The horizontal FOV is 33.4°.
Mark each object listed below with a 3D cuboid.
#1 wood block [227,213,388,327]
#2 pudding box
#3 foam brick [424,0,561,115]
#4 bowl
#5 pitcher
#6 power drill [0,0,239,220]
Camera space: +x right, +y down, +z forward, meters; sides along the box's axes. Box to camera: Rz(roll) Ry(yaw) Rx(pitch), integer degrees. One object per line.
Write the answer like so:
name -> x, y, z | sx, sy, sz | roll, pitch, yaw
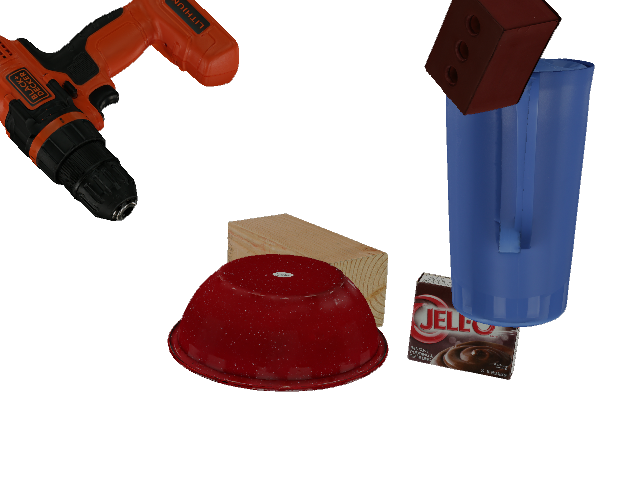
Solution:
wood block -> -0.020, 0.037, 1.270 | 0.090, 0.090, 0.206 | -9, 19, -35
pudding box -> 0.152, 0.089, 1.118 | 0.113, 0.090, 0.039 | 9, 21, 13
foam brick -> 0.114, -0.131, 0.715 | 0.051, 0.053, 0.078 | -18, -33, -29
bowl -> -0.029, 0.050, 0.772 | 0.162, 0.055, 0.162 | 3, 18, -1
pitcher -> 0.176, -0.046, 0.976 | 0.149, 0.243, 0.145 | -11, 18, -34
power drill -> -0.155, -0.119, 0.829 | 0.187, 0.184, 0.057 | -36, -15, -31
